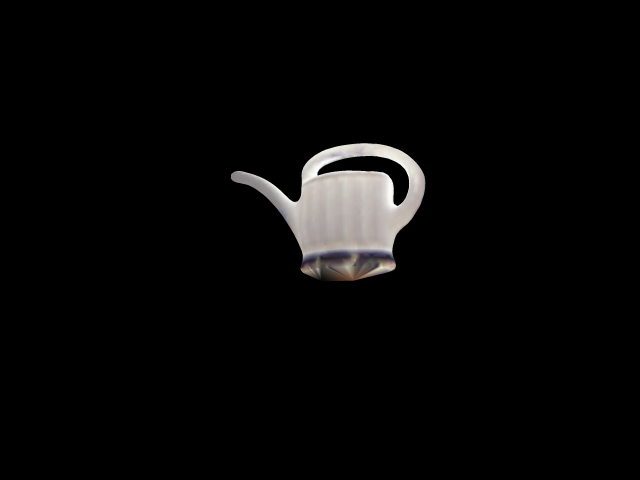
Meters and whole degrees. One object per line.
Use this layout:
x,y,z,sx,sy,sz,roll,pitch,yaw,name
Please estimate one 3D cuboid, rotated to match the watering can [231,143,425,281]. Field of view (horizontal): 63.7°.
0.003,-0.043,0.850,0.347,0.227,0.103,-5,-14,23,watering can
